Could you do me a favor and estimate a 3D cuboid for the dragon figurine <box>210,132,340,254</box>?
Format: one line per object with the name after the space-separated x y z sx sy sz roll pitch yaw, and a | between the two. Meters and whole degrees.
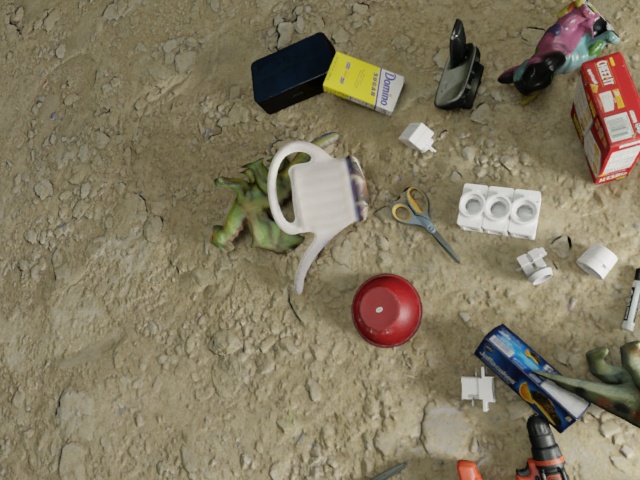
-0.108 -0.087 1.263 0.408 0.122 0.243 -20 87 14 | dragon figurine

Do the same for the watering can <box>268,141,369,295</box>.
0.004 -0.059 1.176 0.224 0.104 0.346 -10 97 1 | watering can
